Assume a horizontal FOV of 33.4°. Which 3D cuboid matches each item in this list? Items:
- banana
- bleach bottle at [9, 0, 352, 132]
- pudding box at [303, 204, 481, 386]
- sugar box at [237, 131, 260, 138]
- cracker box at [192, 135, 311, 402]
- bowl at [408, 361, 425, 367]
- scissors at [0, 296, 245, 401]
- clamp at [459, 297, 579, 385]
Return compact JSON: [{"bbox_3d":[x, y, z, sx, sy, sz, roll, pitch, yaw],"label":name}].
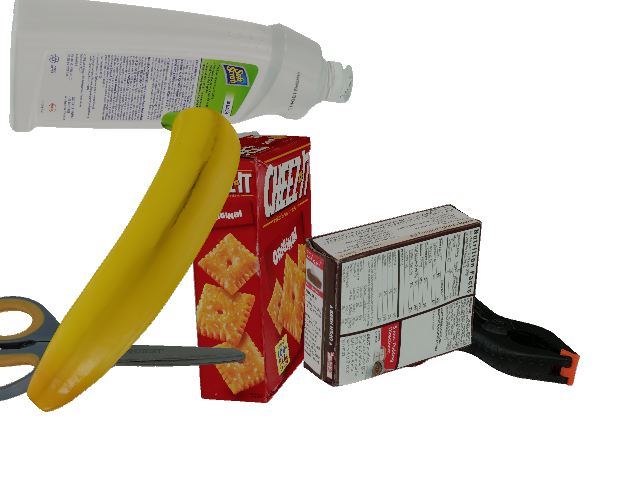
[{"bbox_3d":[-0.079,-0.004,0.517,0.037,0.197,0.070,37,-44,-19],"label":"banana"},{"bbox_3d":[-0.102,-0.123,0.801,0.250,0.068,0.103,3,-41,-14],"label":"bleach bottle"},{"bbox_3d":[0.045,0.033,0.662,0.113,0.090,0.039,-14,28,-31],"label":"pudding box"},{"bbox_3d":[-0.086,-0.038,1.327,0.048,0.176,0.093,-9,24,-11],"label":"sugar box"},{"bbox_3d":[-0.056,0.019,0.967,0.072,0.214,0.164,2,12,15],"label":"cracker box"},{"bbox_3d":[0.111,0.058,1.184,0.055,0.162,0.161,-12,-9,44],"label":"bowl"},{"bbox_3d":[-0.157,0.064,0.722,0.201,0.016,0.096,-11,44,-6],"label":"scissors"},{"bbox_3d":[0.161,0.086,0.994,0.172,0.039,0.120,20,31,22],"label":"clamp"}]
